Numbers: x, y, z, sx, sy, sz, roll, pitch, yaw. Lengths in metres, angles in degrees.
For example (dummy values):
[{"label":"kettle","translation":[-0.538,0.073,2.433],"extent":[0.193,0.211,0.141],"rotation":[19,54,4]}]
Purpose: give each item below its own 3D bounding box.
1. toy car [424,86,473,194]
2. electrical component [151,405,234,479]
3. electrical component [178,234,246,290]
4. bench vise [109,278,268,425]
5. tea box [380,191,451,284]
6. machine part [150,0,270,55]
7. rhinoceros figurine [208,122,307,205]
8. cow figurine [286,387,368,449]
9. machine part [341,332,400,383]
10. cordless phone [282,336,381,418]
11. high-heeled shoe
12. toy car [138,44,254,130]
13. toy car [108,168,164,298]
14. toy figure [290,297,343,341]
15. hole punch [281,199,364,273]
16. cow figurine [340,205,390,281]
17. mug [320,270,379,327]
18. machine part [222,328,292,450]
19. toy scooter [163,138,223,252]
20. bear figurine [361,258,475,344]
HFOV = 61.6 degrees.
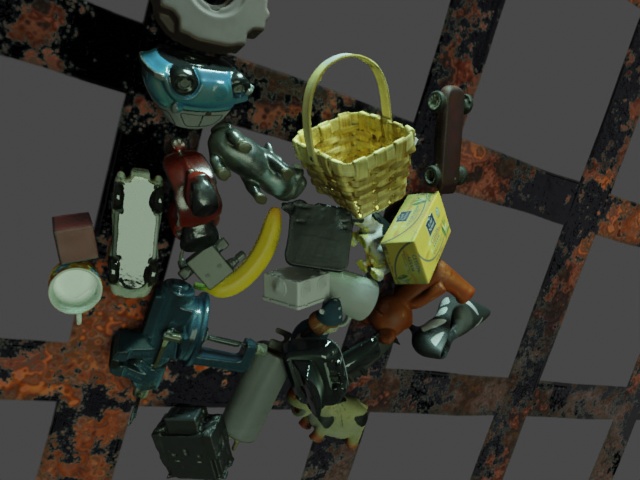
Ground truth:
[{"label":"toy car","translation":[0.240,-0.189,1.022],"extent":[0.089,0.053,0.202],"rotation":[-8,105,-36]},{"label":"electrical component","translation":[-0.220,0.346,0.924],"extent":[0.115,0.058,0.134],"rotation":[-6,112,12]},{"label":"electrical component","translation":[-0.183,0.033,0.879],"extent":[0.102,0.045,0.078],"rotation":[-45,111,-6]},{"label":"bench vise","translation":[-0.207,0.178,0.874],"extent":[0.240,0.129,0.223],"rotation":[16,98,-23]},{"label":"tea box","translation":[0.181,-0.006,0.992],"extent":[0.170,0.068,0.098],"rotation":[-55,131,-44]},{"label":"machine part","translation":[-0.152,-0.355,0.762],"extent":[0.179,0.056,0.179],"rotation":[-4,99,-25]},{"label":"rhinoceros figurine","translation":[-0.096,-0.112,0.846],"extent":[0.190,0.112,0.073],"rotation":[28,107,-41]},{"label":"cow figurine","translation":[0.017,0.324,1.049],"extent":[0.194,0.086,0.127],"rotation":[28,89,-34]},{"label":"machine part","translation":[0.094,0.224,1.084],"extent":[0.139,0.039,0.084],"rotation":[-35,112,-12]},{"label":"cordless phone","translation":[0.033,0.206,0.941],"extent":[0.184,0.089,0.146],"rotation":[-29,128,-22]},{"label":"high-heeled shoe","translation":[0.288,0.183,1.105],"extent":[0.249,0.145,0.086],"rotation":[-8,109,-23]},{"label":"toy car","translation":[-0.185,-0.215,0.784],"extent":[0.161,0.109,0.102],"rotation":[-3,129,-37]},{"label":"toy car","translation":[-0.281,-0.009,0.817],"extent":[0.073,0.056,0.201],"rotation":[4,102,-21]},{"label":"toy figure","translation":[0.000,0.153,0.961],"extent":[0.058,0.154,0.064],"rotation":[35,46,-7]},{"label":"hole punch","translation":[-0.002,-0.003,0.931],"extent":[0.142,0.092,0.115],"rotation":[9,82,1]},{"label":"cow figurine","translation":[0.101,-0.016,0.996],"extent":[0.098,0.068,0.167],"rotation":[-34,121,-20]},{"label":"mug","translation":[0.037,0.102,1.001],"extent":[0.107,0.081,0.109],"rotation":[28,102,-20]},{"label":"machine part","translation":[-0.113,0.272,0.972],"extent":[0.079,0.079,0.243],"rotation":[25,92,-30]},{"label":"toy scooter","translation":[-0.193,-0.070,0.797],"extent":[0.075,0.183,0.135],"rotation":[-18,71,-23]},{"label":"bear figurine","translation":[0.185,0.123,1.053],"extent":[0.131,0.120,0.196],"rotation":[37,89,-34]}]
